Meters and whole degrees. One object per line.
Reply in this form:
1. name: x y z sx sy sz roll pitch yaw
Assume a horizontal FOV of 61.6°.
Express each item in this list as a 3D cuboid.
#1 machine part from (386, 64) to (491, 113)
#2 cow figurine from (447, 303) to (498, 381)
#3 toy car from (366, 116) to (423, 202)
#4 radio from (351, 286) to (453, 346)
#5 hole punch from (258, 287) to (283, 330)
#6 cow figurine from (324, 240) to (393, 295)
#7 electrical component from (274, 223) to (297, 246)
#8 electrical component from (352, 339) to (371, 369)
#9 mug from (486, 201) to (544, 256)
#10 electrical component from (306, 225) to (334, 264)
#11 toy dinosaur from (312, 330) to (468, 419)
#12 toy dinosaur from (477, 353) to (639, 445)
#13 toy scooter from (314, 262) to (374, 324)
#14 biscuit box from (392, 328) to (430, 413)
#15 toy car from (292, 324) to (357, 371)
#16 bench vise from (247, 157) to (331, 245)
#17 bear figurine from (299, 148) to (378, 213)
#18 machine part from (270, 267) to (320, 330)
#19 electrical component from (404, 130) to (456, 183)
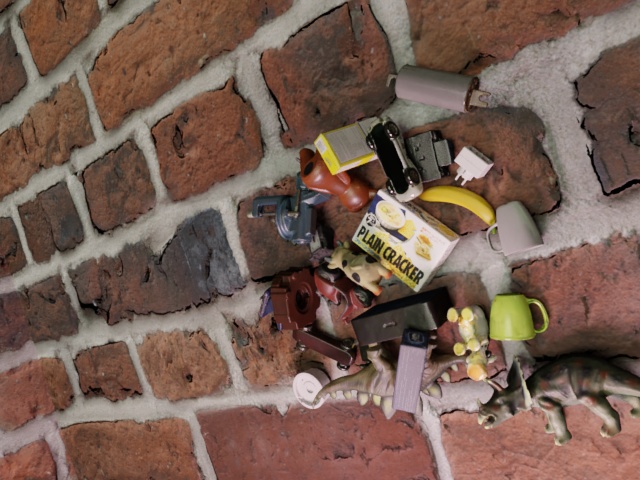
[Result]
1. machine part: 0.255 -0.333 1.179 0.244 0.079 0.079 23 113 30
2. cow figurine: 0.355 0.229 1.221 0.068 0.098 0.167 -20 77 46
3. toy car: 0.168 -0.183 1.219 0.073 0.056 0.201 -28 83 43
4. radio: 0.202 0.185 1.304 0.230 0.131 0.073 -20 90 36
5. hole punch: -0.104 0.178 1.520 0.092 0.142 0.115 33 132 26
6. cow figurine: 0.089 0.065 1.339 0.127 0.195 0.085 38 86 -13
7. electrical component: -0.090 -0.030 1.523 0.094 0.021 0.063 46 122 18
8. electrical component: 0.129 0.302 1.435 0.078 0.045 0.102 -2 100 36
9. mug: 0.410 -0.024 1.149 0.110 0.081 0.107 -22 77 41
10. electrical component: -0.003 -0.004 1.448 0.075 0.047 0.119 -40 48 32
11. toy dinosaur: 0.175 0.345 1.355 0.472 0.105 0.198 -12 96 25
12. toy dinosaur: 0.532 0.306 1.121 0.405 0.131 0.192 -29 84 30
13. toy scooter: 0.053 0.150 1.436 0.184 0.075 0.135 31 125 25
14. biscuit box: 0.207 0.300 1.232 0.063 0.059 0.202 9 121 11
15. toy car: 0.013 0.291 1.508 0.202 0.053 0.089 20 122 25
16. bench vise: -0.092 -0.098 1.440 0.241 0.129 0.223 -2 91 28
17. bear figurine: 0.051 -0.157 1.331 0.120 0.196 0.132 -32 47 47
18. machine part: -0.063 0.157 1.461 0.056 0.179 0.179 -3 99 32
19. electrical component: 0.242 -0.189 1.234 0.134 0.058 0.114 -13 96 37
